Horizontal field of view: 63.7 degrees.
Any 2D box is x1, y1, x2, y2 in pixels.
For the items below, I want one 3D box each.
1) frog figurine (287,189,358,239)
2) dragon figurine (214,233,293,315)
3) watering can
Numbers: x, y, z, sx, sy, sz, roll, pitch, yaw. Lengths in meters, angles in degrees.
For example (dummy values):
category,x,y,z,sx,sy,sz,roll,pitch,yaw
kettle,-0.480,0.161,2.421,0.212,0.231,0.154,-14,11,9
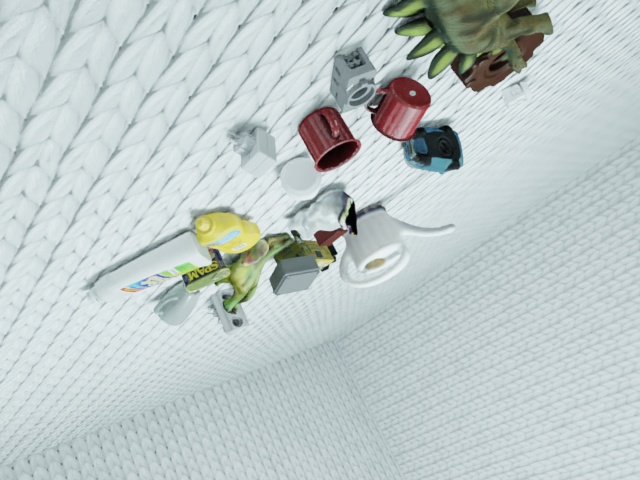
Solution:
category,x,y,z,sx,sy,sz,roll,pitch,yaw
frog figurine,0.004,-0.063,1.250,0.159,0.122,0.138,4,-176,23
dragon figurine,-0.165,0.076,1.363,0.243,0.123,0.407,-36,172,-2
watering can,0.192,-0.008,1.454,0.345,0.229,0.102,-33,144,13
